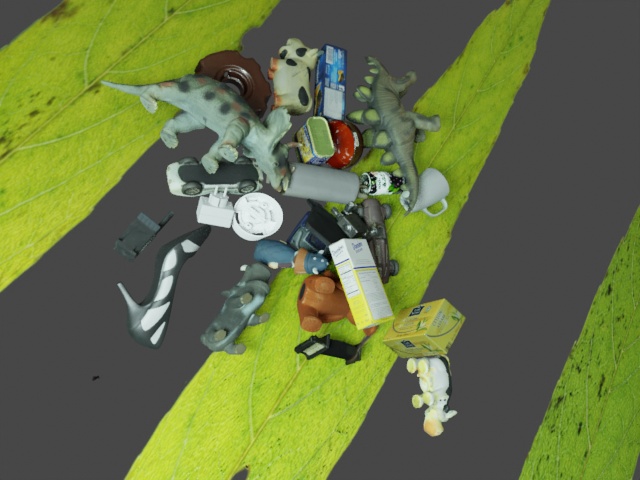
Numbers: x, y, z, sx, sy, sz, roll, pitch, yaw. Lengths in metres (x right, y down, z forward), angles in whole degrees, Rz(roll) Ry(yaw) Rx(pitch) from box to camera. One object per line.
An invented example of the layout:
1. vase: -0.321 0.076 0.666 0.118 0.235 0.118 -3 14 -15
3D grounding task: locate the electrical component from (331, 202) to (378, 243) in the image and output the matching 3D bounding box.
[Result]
1. electrical component: 0.080 -0.040 1.183 0.102 0.045 0.078 52 27 21

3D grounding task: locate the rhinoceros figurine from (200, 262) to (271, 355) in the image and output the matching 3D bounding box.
1. rhinoceros figurine: -0.153 0.131 1.036 0.073 0.112 0.190 41 69 -27

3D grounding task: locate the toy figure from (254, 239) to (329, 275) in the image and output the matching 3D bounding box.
1. toy figure: -0.057 0.037 1.107 0.155 0.057 0.064 15 82 8

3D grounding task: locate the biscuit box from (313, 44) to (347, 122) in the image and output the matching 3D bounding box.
1. biscuit box: 0.024 -0.364 1.284 0.059 0.063 0.202 10 71 -21

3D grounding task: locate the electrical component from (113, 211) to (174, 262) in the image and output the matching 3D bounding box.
1. electrical component: -0.332 -0.019 1.015 0.047 0.075 0.119 39 67 -11

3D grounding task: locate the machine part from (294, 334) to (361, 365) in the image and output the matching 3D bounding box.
1. machine part: 0.021 0.225 1.109 0.139 0.084 0.039 17 45 -28

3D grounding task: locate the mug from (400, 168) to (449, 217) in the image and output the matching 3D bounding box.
1. mug: 0.254 -0.104 1.308 0.107 0.081 0.109 -33 98 -17

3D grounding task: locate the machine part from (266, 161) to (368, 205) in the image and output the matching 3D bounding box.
1. machine part: -0.003 -0.126 1.193 0.243 0.079 0.079 7 72 -20

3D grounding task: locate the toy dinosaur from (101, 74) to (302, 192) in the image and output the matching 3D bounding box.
1. toy dinosaur: -0.211 -0.253 1.064 0.405 0.131 0.192 37 54 1

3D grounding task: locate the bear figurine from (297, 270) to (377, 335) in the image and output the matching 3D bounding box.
1. bear figurine: 0.054 0.141 1.118 0.196 0.132 0.120 20 95 -14

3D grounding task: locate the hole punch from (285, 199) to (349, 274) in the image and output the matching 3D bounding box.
1. hole punch: -0.002 -0.004 1.164 0.142 0.092 0.116 38 32 -7

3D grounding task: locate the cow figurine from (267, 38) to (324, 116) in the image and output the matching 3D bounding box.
1. cow figurine: -0.055 -0.379 1.241 0.127 0.085 0.195 1 72 -18

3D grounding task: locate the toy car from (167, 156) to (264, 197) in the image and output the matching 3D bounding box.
1. toy car: -0.214 -0.131 1.113 0.202 0.056 0.073 -5 70 -27

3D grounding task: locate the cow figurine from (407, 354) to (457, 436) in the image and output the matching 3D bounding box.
1. cow figurine: 0.256 0.338 1.183 0.098 0.068 0.167 -1 76 -31

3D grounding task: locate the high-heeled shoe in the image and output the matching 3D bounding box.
1. high-heeled shoe: -0.269 0.085 1.019 0.249 0.086 0.145 -41 110 -34

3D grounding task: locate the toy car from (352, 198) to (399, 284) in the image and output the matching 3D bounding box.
1. toy car: 0.131 0.000 1.233 0.089 0.053 0.202 1 74 -27

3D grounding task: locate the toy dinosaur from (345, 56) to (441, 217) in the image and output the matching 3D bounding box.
1. toy dinosaur: 0.177 -0.270 1.289 0.198 0.105 0.471 -10 65 -19

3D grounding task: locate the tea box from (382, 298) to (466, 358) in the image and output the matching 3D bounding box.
1. tea box: 0.218 0.192 1.148 0.068 0.169 0.098 41 61 -8

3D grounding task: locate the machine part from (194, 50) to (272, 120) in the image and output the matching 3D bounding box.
1. machine part: -0.194 -0.331 1.180 0.179 0.056 0.179 7 71 -23
